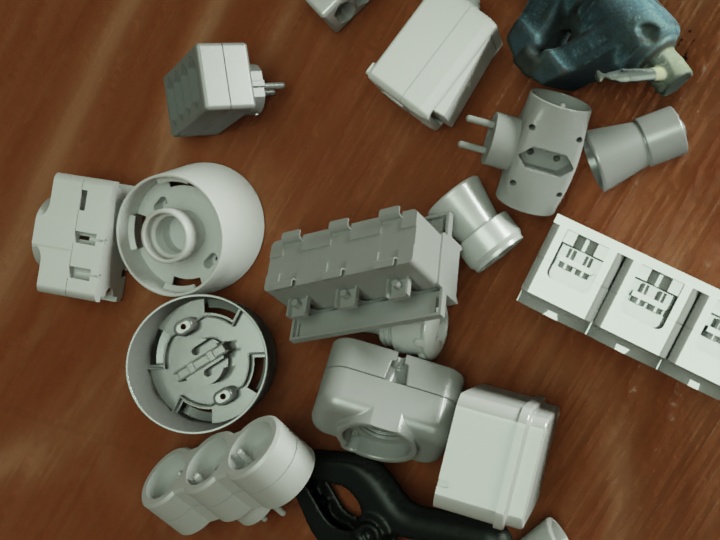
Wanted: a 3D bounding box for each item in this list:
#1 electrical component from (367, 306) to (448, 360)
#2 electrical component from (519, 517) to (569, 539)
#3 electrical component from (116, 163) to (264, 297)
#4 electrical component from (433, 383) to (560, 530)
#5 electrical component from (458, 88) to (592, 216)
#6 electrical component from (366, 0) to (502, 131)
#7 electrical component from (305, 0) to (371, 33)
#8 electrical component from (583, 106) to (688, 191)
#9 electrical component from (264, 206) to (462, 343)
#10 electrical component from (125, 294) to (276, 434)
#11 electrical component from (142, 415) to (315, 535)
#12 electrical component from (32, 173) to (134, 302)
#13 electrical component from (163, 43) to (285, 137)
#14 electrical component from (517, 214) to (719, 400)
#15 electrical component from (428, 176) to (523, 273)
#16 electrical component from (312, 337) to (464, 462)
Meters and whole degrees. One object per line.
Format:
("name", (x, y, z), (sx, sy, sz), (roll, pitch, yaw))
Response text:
("electrical component", (0.030, 0.038, 0.765), (0.062, 0.048, 0.048), (4, 89, 20))
("electrical component", (0.114, 0.205, 0.744), (0.065, 0.044, 0.044), (-31, 83, 14))
("electrical component", (-0.128, -0.029, 0.801), (0.099, 0.064, 0.099), (3, 99, 21))
("electrical component", (0.093, 0.121, 0.714), (0.057, 0.113, 0.078), (14, 91, 15))
("electrical component", (0.107, -0.085, 0.733), (0.079, 0.043, 0.077), (15, 114, -4))
("electrical component", (0.060, -0.151, 0.753), (0.061, 0.062, 0.096), (39, 96, 10))
("electrical component", (-0.023, -0.226, 0.780), (0.066, 0.047, 0.076), (-43, 81, 8))
("electrical component", (0.190, -0.085, 0.736), (0.065, 0.044, 0.044), (-21, 85, 6))
("electrical component", (0.000, 0.000, 0.736), (0.121, 0.063, 0.078), (-12, 56, 31))
("electrical component", (-0.112, 0.067, 0.782), (0.099, 0.064, 0.099), (0, 88, 12))
("electrical component", (-0.084, 0.156, 0.767), (0.138, 0.052, 0.073), (-24, 123, 34))
("electrical component", (-0.209, -0.025, 0.811), (0.056, 0.050, 0.089), (9, 90, 12))
("electrical component", (-0.093, -0.131, 0.783), (0.076, 0.083, 0.047), (-7, 86, -27))
("electrical component", (0.185, 0.026, 0.708), (0.150, 0.089, 0.061), (27, 94, 11))
("electrical component", (0.081, -0.032, 0.754), (0.045, 0.045, 0.055), (-39, 82, 8))
("electrical component", (0.018, 0.094, 0.742), (0.095, 0.053, 0.059), (17, 58, -1))
